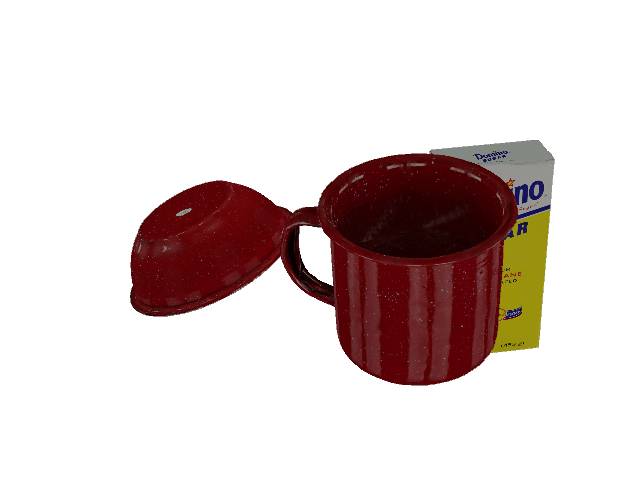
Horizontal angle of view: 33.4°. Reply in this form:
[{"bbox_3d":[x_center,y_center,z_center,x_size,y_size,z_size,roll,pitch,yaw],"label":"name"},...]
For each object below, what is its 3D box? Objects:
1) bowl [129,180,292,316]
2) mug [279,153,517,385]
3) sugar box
[{"bbox_3d":[-0.105,-0.004,0.923,0.162,0.055,0.162,-22,26,11],"label":"bowl"},{"bbox_3d":[0.035,0.014,0.523,0.117,0.081,0.093,8,37,16],"label":"mug"},{"bbox_3d":[0.135,0.009,0.869,0.093,0.176,0.048,-6,31,-7],"label":"sugar box"}]
